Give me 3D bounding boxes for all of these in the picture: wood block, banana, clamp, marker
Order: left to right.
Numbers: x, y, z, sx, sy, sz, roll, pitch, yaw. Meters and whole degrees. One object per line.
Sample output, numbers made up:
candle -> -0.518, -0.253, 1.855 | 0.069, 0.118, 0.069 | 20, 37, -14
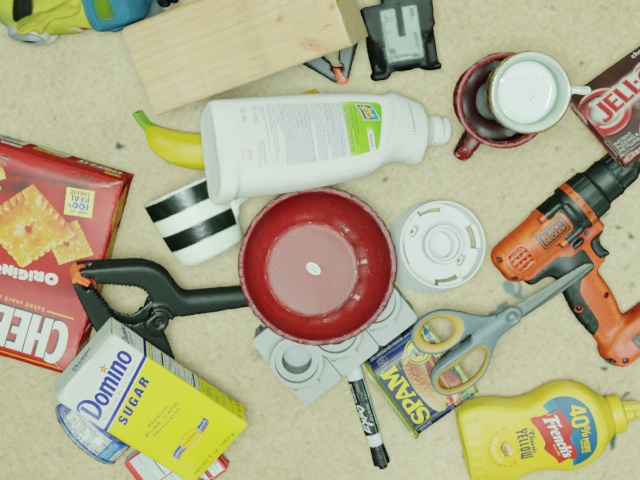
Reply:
clamp -> -0.169, 0.087, 1.095 | 0.209, 0.036, 0.165 | 24, 101, -28
banana -> -0.092, -0.109, 1.094 | 0.198, 0.037, 0.069 | -6, 99, 1
wood block -> -0.071, -0.200, 1.028 | 0.206, 0.090, 0.090 | -17, 101, 17
clamp -> -0.019, -0.235, 1.075 | 0.120, 0.039, 0.171 | -12, 98, 13
marker -> 0.051, 0.191, 1.150 | 0.020, 0.020, 0.121 | -17, 99, 2

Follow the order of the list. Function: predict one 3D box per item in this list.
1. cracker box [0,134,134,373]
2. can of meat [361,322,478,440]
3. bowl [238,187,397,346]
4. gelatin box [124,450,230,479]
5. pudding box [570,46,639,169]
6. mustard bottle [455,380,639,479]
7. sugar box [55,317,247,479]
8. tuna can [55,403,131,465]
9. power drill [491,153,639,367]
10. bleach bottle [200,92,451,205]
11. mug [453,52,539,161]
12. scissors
cracker box -> -0.301, 0.013, 1.096 | 0.164, 0.072, 0.214 | 17, 99, -2
can of meat -> 0.105, 0.144, 1.125 | 0.084, 0.057, 0.102 | -36, 97, 3
bowl -> -0.006, 0.027, 1.047 | 0.162, 0.055, 0.162 | 0, 93, 6
gelatin box -> -0.154, 0.241, 1.153 | 0.089, 0.030, 0.073 | -37, 96, 4
pudding box -> 0.321, -0.139, 1.068 | 0.113, 0.039, 0.090 | -35, 61, 3
mustard bottle -> 0.246, 0.200, 1.132 | 0.191, 0.058, 0.096 | -13, 100, 2
sugar box -> -0.169, 0.165, 1.078 | 0.176, 0.048, 0.093 | 37, 101, -25
tuna can -> -0.234, 0.192, 1.117 | 0.034, 0.086, 0.086 | -45, 96, 4
power drill -> 0.299, 0.022, 1.106 | 0.184, 0.057, 0.187 | -41, 95, 7
bleach bottle -> 0.013, -0.094, 1.056 | 0.250, 0.068, 0.102 | -5, 81, -19
mug -> 0.171, -0.130, 1.068 | 0.093, 0.081, 0.117 | 31, 97, -5
scissors -> 0.174, 0.070, 1.080 | 0.096, 0.016, 0.202 | 41, 94, -3
